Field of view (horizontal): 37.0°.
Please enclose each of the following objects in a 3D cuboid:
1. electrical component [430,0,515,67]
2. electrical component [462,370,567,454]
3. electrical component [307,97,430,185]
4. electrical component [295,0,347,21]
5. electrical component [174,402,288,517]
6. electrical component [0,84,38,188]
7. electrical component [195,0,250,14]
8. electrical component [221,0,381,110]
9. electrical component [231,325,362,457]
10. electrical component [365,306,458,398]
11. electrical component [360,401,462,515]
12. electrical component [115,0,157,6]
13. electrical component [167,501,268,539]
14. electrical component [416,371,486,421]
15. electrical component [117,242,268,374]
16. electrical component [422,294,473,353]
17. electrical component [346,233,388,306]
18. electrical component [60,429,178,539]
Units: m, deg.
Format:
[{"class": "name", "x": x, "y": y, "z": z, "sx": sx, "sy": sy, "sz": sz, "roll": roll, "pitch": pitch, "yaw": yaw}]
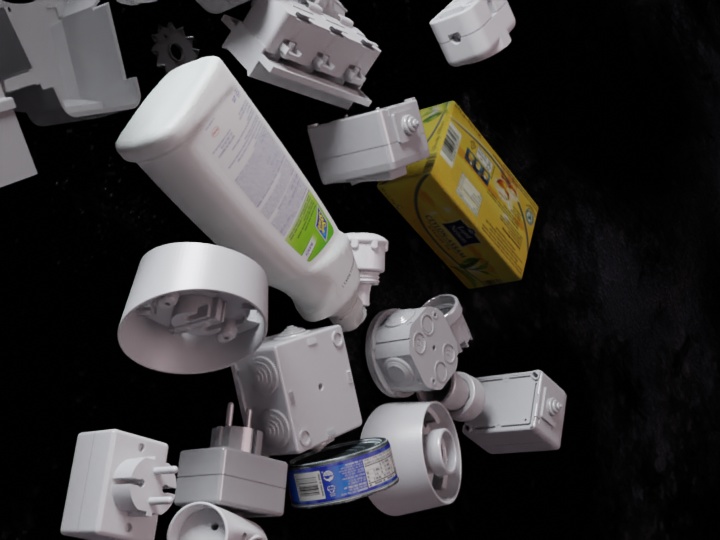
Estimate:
[{"class": "electrical component", "x": 0.122, "y": -0.256, "z": 1.132, "sx": 0.095, "sy": 0.054, "sz": 0.059, "roll": -50, "pitch": 119, "yaw": -45}, {"class": "electrical component", "x": 0.158, "y": 0.139, "z": 1.041, "sx": 0.061, "sy": 0.096, "sz": 0.061, "roll": 40, "pitch": 52, "yaw": -38}, {"class": "electrical component", "x": 0.014, "y": -0.108, "z": 0.924, "sx": 0.062, "sy": 0.096, "sz": 0.061, "roll": -26, "pitch": 104, "yaw": -51}, {"class": "electrical component", "x": -0.037, "y": -0.228, "z": 0.939, "sx": 0.046, "sy": 0.040, "sz": 0.040, "roll": 27, "pitch": 60, "yaw": -52}, {"class": "electrical component", "x": -0.090, "y": 0.134, "z": 0.772, "sx": 0.066, "sy": 0.047, "sz": 0.076, "roll": 26, "pitch": 61, "yaw": -45}, {"class": "electrical component", "x": -0.250, "y": -0.060, "z": 0.598, "sx": 0.113, "sy": 0.078, "sz": 0.057, "roll": -33, "pitch": 109, "yaw": -50}, {"class": "electrical component", "x": -0.103, "y": -0.252, "z": 0.845, "sx": 0.054, "sy": 0.059, "sz": 0.095, "roll": 42, "pitch": 51, "yaw": -37}, {"class": "electrical component", "x": -0.044, "y": -0.183, "z": 0.888, "sx": 0.121, "sy": 0.063, "sz": 0.078, "roll": 9, "pitch": 33, "yaw": -50}, {"class": "electrical component", "x": -0.048, "y": 0.093, "z": 0.835, "sx": 0.100, "sy": 0.048, "sz": 0.099, "roll": -15, "pitch": 93, "yaw": -53}, {"class": "electrical component", "x": 0.046, "y": 0.072, "z": 0.955, "sx": 0.080, "sy": 0.051, "sz": 0.080, "roll": 17, "pitch": 68, "yaw": -48}, {"class": "electrical component", "x": 0.048, "y": 0.163, "z": 0.944, "sx": 0.099, "sy": 0.064, "sz": 0.099, "roll": 40, "pitch": 45, "yaw": -54}, {"class": "electrical component", "x": -0.155, "y": -0.214, "z": 0.790, "sx": 0.061, "sy": 0.035, "sz": 0.035, "roll": -27, "pitch": 102, "yaw": -53}, {"class": "electrical component", "x": -0.106, "y": 0.200, "z": 0.730, "sx": 0.079, "sy": 0.044, "sz": 0.077, "roll": -53, "pitch": 154, "yaw": -8}, {"class": "electrical component", "x": 0.085, "y": 0.114, "z": 0.999, "sx": 0.055, "sy": 0.045, "sz": 0.045, "roll": 29, "pitch": 59, "yaw": -44}, {"class": "electrical component", "x": -0.111, "y": 0.026, "z": 0.737, "sx": 0.099, "sy": 0.099, "sz": 0.064, "roll": 35, "pitch": 49, "yaw": -42}, {"class": "electrical component", "x": 0.082, "y": 0.052, "z": 1.017, "sx": 0.046, "sy": 0.040, "sz": 0.040, "roll": 62, "pitch": 41, "yaw": -28}, {"class": "electrical component", "x": 0.000, "y": 0.000, "z": 0.923, "sx": 0.048, "sy": 0.048, "sz": 0.062, "roll": 8, "pitch": 82, "yaw": -50}, {"class": "electrical component", "x": -0.143, "y": 0.137, "z": 0.681, "sx": 0.047, "sy": 0.077, "sz": 0.065, "roll": 27, "pitch": 60, "yaw": -45}]
